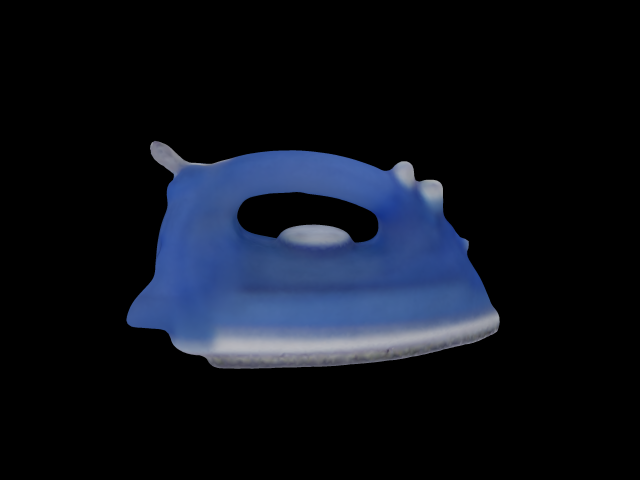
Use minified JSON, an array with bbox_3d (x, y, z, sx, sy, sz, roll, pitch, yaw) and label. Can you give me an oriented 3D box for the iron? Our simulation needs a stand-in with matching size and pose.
[{"bbox_3d":[0.004,0.001,0.400,0.258,0.141,0.118,-1,15,-5],"label":"iron"}]
